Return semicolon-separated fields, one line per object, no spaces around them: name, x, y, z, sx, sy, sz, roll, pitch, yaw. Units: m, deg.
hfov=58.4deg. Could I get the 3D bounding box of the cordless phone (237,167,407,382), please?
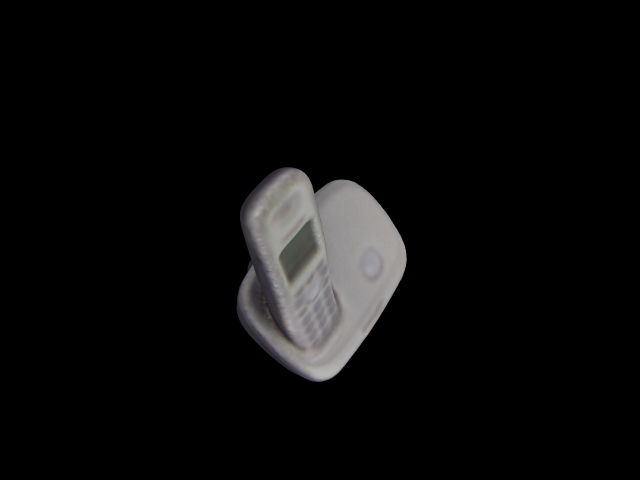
cordless phone;0.004;0.001;0.400;0.094;0.185;0.148;26;60;17
